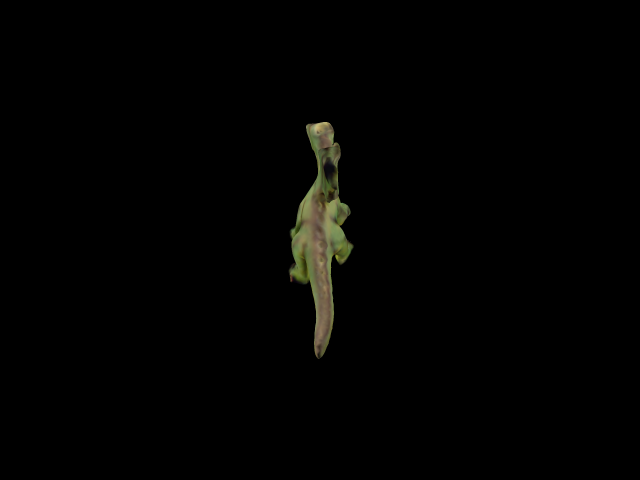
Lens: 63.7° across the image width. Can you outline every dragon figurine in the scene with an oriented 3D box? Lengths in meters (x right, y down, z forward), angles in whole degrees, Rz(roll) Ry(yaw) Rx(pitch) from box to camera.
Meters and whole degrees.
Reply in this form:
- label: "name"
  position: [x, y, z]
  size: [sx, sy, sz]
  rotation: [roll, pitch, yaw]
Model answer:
- label: "dragon figurine"
  position: [0.003, -0.043, 0.850]
  size: [0.122, 0.421, 0.237]
  rotation: [-2, -42, -2]
